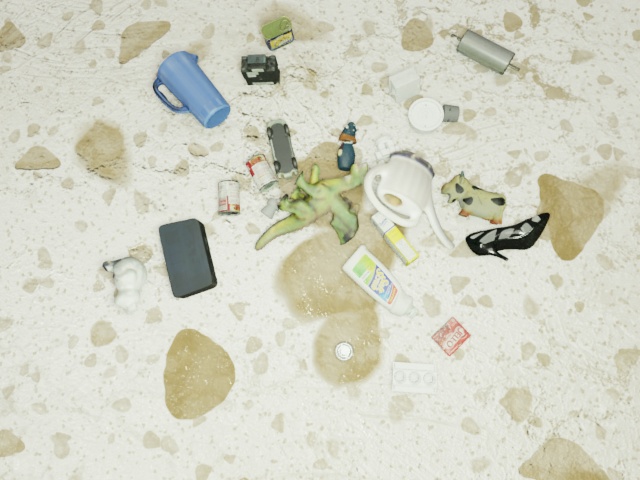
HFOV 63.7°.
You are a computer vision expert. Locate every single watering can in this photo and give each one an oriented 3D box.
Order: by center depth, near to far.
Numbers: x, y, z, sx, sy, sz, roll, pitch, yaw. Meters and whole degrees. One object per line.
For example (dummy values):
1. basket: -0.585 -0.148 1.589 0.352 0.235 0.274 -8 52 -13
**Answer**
1. watering can: 0.286 -0.130 1.543 0.345 0.228 0.103 30 -24 -16

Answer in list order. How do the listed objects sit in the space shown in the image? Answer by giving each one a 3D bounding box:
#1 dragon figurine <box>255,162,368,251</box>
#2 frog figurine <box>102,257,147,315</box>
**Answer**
1. dragon figurine: 0.005 -0.079 1.568 0.243 0.408 0.122 35 6 3
2. frog figurine: -0.566 0.134 1.541 0.124 0.162 0.134 -22 -34 -27
